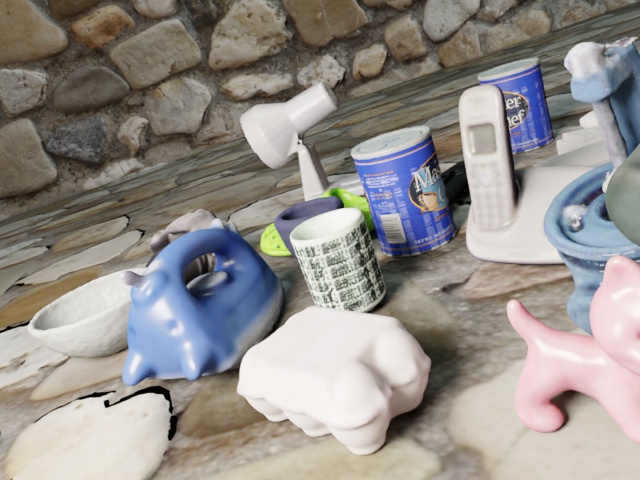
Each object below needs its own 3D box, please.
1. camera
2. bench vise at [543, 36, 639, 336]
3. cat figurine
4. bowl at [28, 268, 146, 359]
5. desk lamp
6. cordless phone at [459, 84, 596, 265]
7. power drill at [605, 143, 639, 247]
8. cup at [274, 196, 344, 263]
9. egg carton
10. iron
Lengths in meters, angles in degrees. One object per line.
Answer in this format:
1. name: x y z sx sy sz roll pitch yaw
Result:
1. camera: -0.215 0.020 0.882 0.142 0.101 0.137 -6 22 34
2. bench vise: 0.246 -0.058 0.453 0.121 0.220 0.208 -3 24 40
3. cat figurine: 0.178 0.058 0.349 0.127 0.118 0.067 -5 23 36
4. bowl: -0.277 0.104 0.741 0.167 0.075 0.167 -17 18 6
5. desk lamp: -0.021 -0.172 1.065 0.203 0.214 0.118 -14 19 15
6. cordless phone: 0.208 -0.068 0.577 0.147 0.185 0.094 0 26 45
7. power drill: 0.275 -0.021 0.333 0.230 0.209 0.075 -24 19 -15
8. cup: 0.007 0.003 0.719 0.092 0.095 0.117 -32 22 -34
9. egg carton: 0.009 0.106 0.456 0.149 0.069 0.107 0 26 46
10. iron: -0.123 0.048 0.641 0.118 0.142 0.259 -11 20 24
